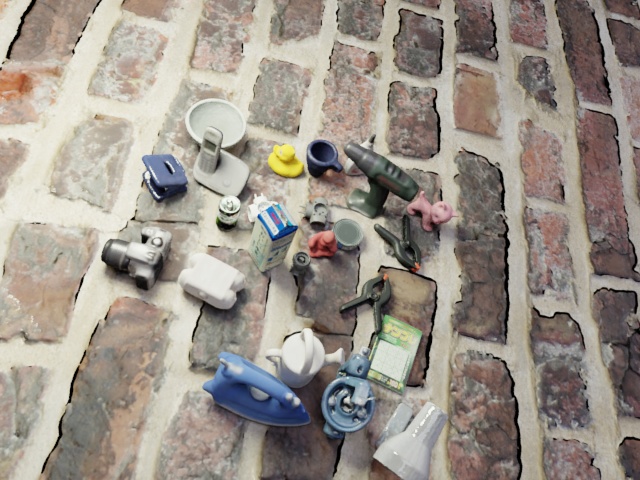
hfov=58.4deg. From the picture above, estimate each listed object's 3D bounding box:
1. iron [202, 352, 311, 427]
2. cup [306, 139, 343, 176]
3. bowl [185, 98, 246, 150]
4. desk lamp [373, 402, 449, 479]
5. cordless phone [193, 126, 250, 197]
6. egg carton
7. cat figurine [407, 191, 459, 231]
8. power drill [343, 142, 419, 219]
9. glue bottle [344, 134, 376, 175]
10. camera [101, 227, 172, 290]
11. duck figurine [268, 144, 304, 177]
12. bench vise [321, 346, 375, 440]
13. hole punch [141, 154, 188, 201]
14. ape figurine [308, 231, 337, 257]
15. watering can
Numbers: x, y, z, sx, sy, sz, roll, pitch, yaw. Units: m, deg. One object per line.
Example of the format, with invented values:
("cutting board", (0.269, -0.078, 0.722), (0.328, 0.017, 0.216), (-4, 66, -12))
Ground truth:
("iron", (-0.123, 0.334, 1.268), (0.258, 0.141, 0.119), (26, 59, -1))
("cup", (0.009, -0.216, 1.619), (0.117, 0.095, 0.092), (38, 60, 7))
("bowl", (-0.291, -0.308, 1.598), (0.167, 0.074, 0.167), (6, 62, -12))
("desk lamp", (0.195, 0.443, 1.254), (0.118, 0.213, 0.203), (36, 60, 5))
("cordless phone", (-0.252, -0.206, 1.491), (0.147, 0.185, 0.094), (26, 59, -1))
("egg carton", (-0.263, 0.101, 1.394), (0.150, 0.069, 0.107), (26, 59, 0))
("cat figurine", (0.324, -0.087, 1.623), (0.067, 0.117, 0.127), (-38, 78, -28))
("power drill", (0.144, -0.153, 1.557), (0.229, 0.208, 0.076), (25, 59, -1))
("glue bottle", (0.126, -0.245, 1.620), (0.078, 0.173, 0.037), (-12, 66, -20))
("camera", (-0.439, 0.026, 1.367), (0.137, 0.100, 0.143), (19, 60, -5))
("duck figurine", (-0.090, -0.230, 1.605), (0.104, 0.086, 0.077), (26, 59, -1))
("bench vise", (0.068, 0.326, 1.278), (0.121, 0.219, 0.207), (8, 61, -11))
("hole punch", (-0.403, -0.175, 1.489), (0.101, 0.091, 0.108), (-26, 72, -25))
("ape figurine", (0.014, 0.005, 1.506), (0.078, 0.092, 0.076), (35, 60, 5))
("watering can", (-0.032, 0.262, 1.300), (0.173, 0.194, 0.101), (-14, 67, -21))
